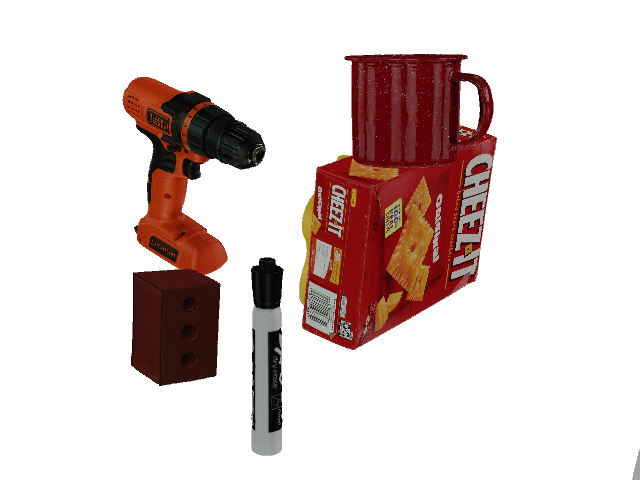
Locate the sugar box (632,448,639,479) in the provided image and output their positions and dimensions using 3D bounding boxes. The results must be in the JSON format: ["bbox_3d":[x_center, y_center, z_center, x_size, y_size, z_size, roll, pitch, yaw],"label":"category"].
[{"bbox_3d":[0.319,0.171,0.763,0.176,0.093,0.048,16,28,25],"label":"sugar box"}]

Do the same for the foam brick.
[{"bbox_3d":[-0.114,0.066,0.833,0.052,0.078,0.051,-6,14,-34],"label":"foam brick"}]

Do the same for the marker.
[{"bbox_3d":[-0.032,0.069,0.635,0.020,0.121,0.020,1,15,0],"label":"marker"}]

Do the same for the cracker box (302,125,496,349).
[{"bbox_3d":[0.079,-0.010,1.015,0.072,0.164,0.213,23,30,34],"label":"cracker box"}]

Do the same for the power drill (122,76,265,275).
[{"bbox_3d":[-0.131,-0.060,1.097,0.185,0.188,0.057,30,38,34],"label":"power drill"}]

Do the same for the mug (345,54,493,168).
[{"bbox_3d":[0.075,-0.098,0.805,0.117,0.081,0.093,6,13,29],"label":"mug"}]

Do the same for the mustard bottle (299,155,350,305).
[{"bbox_3d":[0.025,-0.010,1.262,0.096,0.192,0.058,-9,28,-21],"label":"mustard bottle"}]
